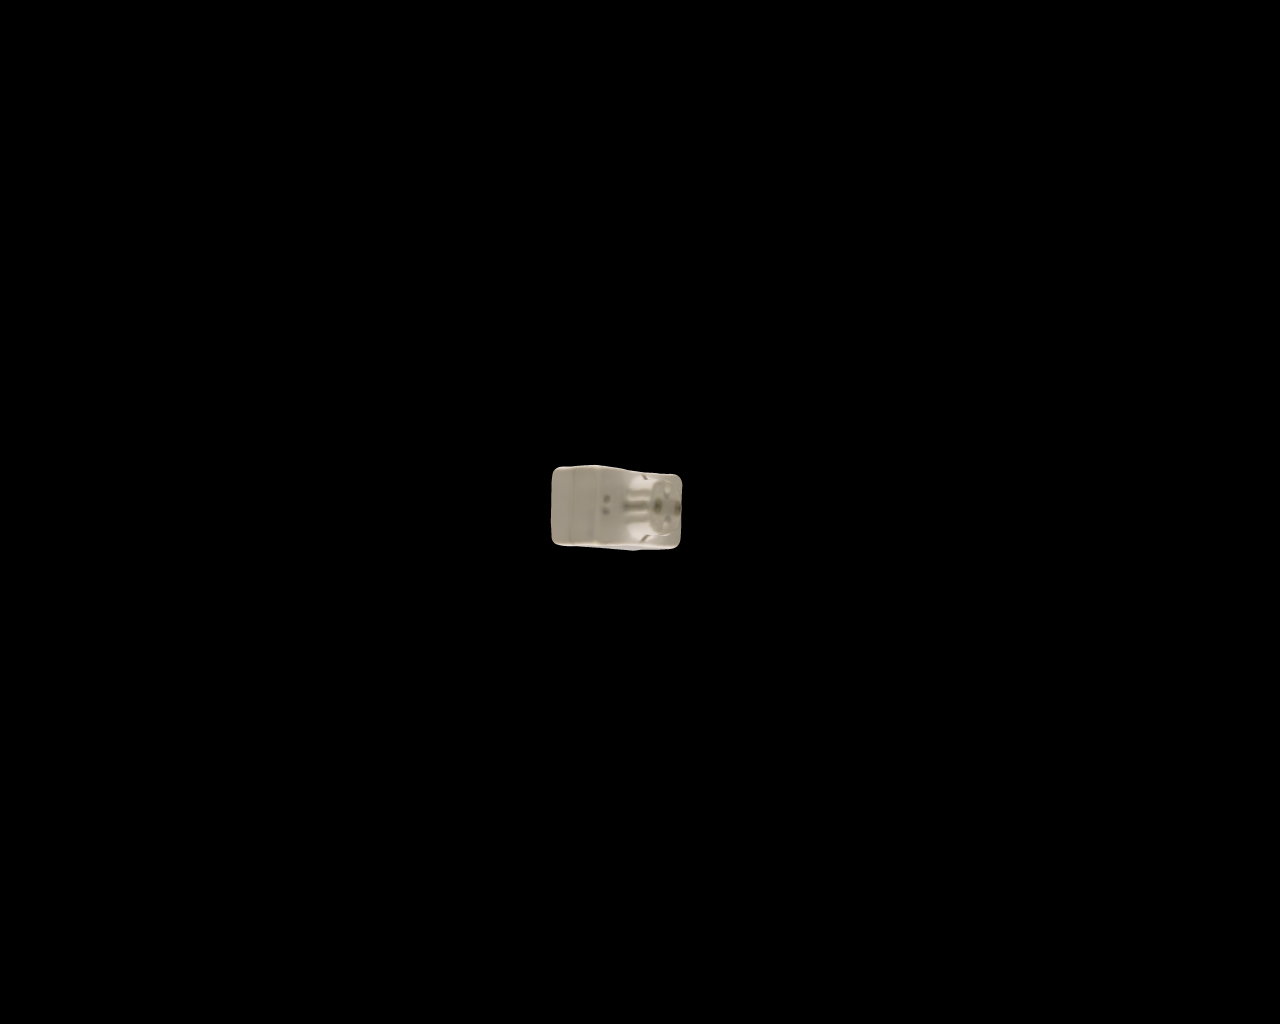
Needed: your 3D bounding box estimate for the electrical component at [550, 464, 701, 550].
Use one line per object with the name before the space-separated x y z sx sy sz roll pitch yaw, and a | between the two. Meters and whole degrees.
electrical component | 0.001 -0.003 0.650 0.075 0.047 0.083 -4 -6 39
